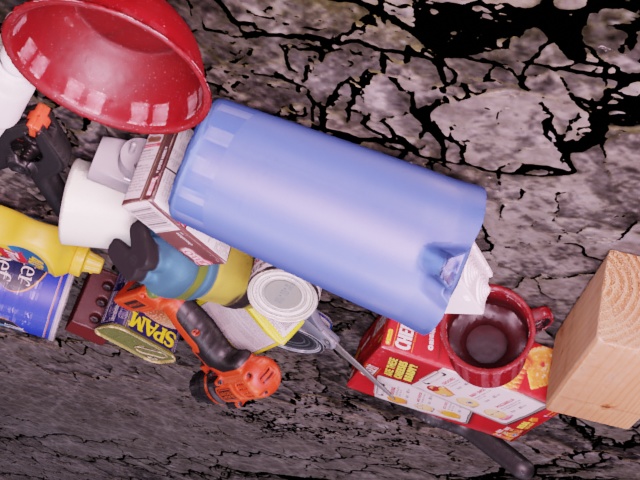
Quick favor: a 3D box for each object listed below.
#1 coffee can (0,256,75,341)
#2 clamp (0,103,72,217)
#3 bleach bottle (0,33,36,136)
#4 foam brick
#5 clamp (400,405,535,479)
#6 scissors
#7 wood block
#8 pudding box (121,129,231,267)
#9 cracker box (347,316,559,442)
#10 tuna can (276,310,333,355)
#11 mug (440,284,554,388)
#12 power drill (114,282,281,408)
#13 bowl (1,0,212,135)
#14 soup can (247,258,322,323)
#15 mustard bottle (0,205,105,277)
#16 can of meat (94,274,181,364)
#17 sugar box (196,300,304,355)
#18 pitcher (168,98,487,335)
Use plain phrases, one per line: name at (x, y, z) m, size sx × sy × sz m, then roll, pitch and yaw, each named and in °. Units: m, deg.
coffee can at (-0.372, 0.053, 1.280) m, size 0.140 × 0.102 × 0.103 m, roll 18°, pitch 155°, yaw -11°
clamp at (-0.277, -0.076, 1.041) m, size 0.120 × 0.039 × 0.172 m, roll 24°, pitch 154°, yaw -22°
bleach bottle at (-0.301, -0.116, 0.926) m, size 0.068 × 0.102 × 0.251 m, roll 23°, pitch 149°, yaw -29°
foam brick at (-0.275, 0.082, 1.320) m, size 0.053 × 0.078 × 0.051 m, roll 24°, pitch 156°, yaw -16°
clamp at (0.174, 0.222, 1.317) m, size 0.210 × 0.036 × 0.164 m, roll 24°, pitch -168°, yaw -3°
scissors at (0.007, 0.094, 1.160) m, size 0.202 × 0.016 × 0.096 m, roll 34°, pitch 148°, yaw 19°
wood block at (0.283, 0.100, 1.005) m, size 0.091 × 0.090 × 0.206 m, roll 13°, pitch 155°, yaw 4°
pudding box at (-0.116, -0.041, 0.954) m, size 0.039 × 0.090 × 0.113 m, roll -4°, pitch 148°, yaw 34°
cracker box at (0.155, 0.148, 1.204) m, size 0.213 × 0.072 × 0.164 m, roll 19°, pitch 154°, yaw -4°
tuna can at (-0.030, 0.104, 1.269) m, size 0.086 × 0.033 × 0.086 m, roll 14°, pitch 155°, yaw 6°
mug at (0.180, 0.097, 1.080) m, size 0.117 × 0.093 × 0.081 m, roll -24°, pitch 156°, yaw -1°
power drill at (-0.145, 0.113, 1.209) m, size 0.187 × 0.057 × 0.185 m, roll 48°, pitch 149°, yaw -14°
bowl at (-0.151, -0.146, 0.799) m, size 0.162 × 0.055 × 0.162 m, roll 14°, pitch 155°, yaw 6°
soup can at (-0.026, 0.020, 0.990) m, size 0.068 × 0.102 × 0.068 m, roll 6°, pitch 129°, yaw 7°
mustard bottle at (-0.337, -0.002, 1.205) m, size 0.191 × 0.058 × 0.096 m, roll 20°, pitch 163°, yaw -8°
can of meat at (-0.210, 0.091, 1.292) m, size 0.102 × 0.084 × 0.058 m, roll 34°, pitch 149°, yaw -33°
sugar box at (-0.092, 0.087, 1.216) m, size 0.093 × 0.048 × 0.176 m, roll 50°, pitch 154°, yaw -6°
pitcher at (0.004, -0.025, 0.890) m, size 0.242 × 0.145 × 0.149 m, roll 22°, pitch 143°, yaw -4°
